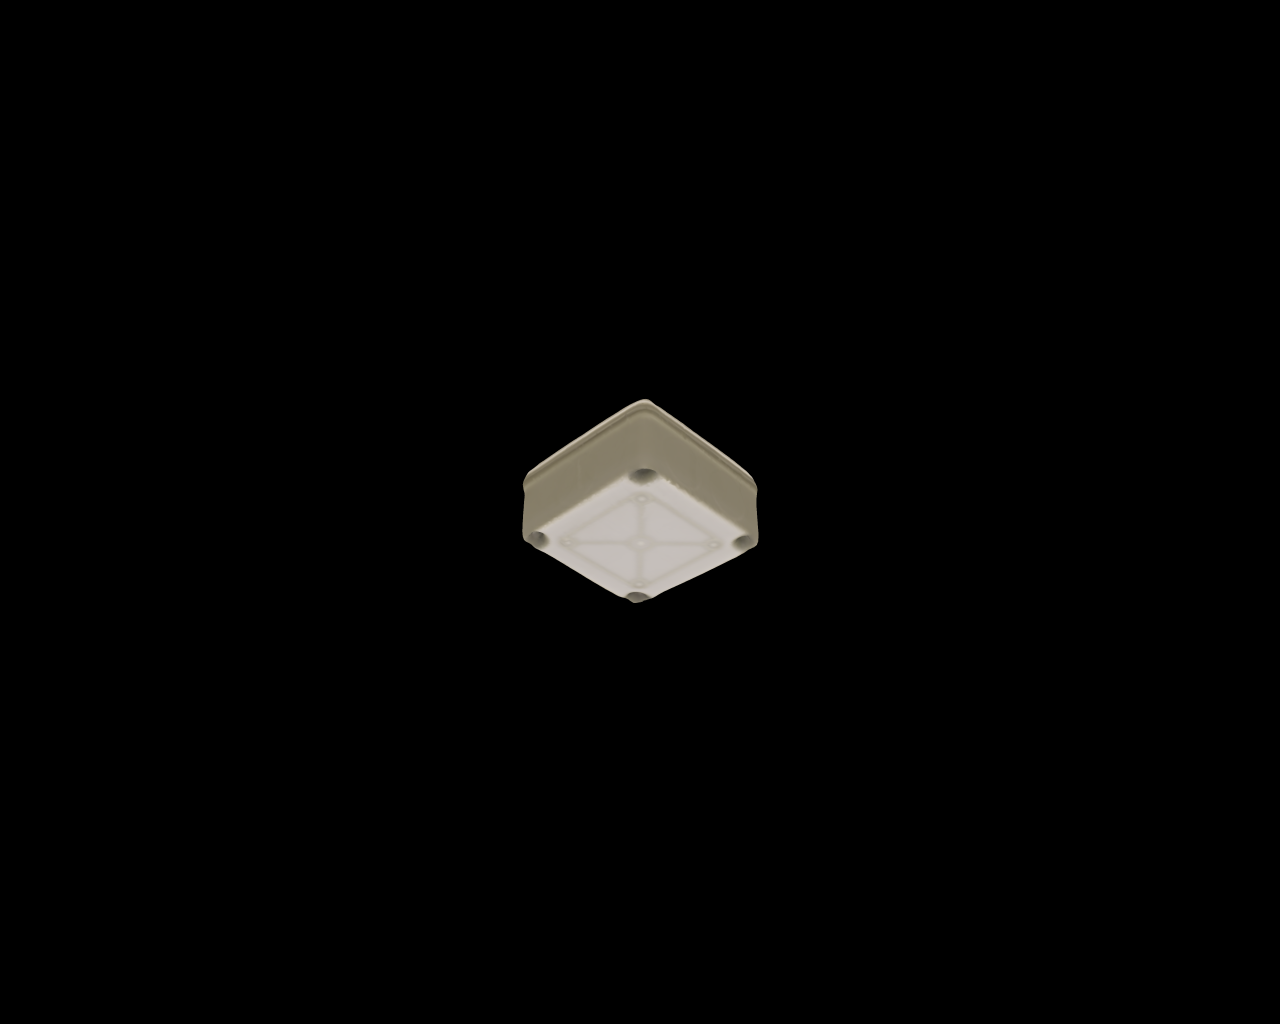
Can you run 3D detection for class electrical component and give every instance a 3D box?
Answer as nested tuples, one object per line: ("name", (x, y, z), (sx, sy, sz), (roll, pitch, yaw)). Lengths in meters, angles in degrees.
("electrical component", (0.001, -0.003, 0.650), (0.108, 0.056, 0.108), (-29, -46, 33))
